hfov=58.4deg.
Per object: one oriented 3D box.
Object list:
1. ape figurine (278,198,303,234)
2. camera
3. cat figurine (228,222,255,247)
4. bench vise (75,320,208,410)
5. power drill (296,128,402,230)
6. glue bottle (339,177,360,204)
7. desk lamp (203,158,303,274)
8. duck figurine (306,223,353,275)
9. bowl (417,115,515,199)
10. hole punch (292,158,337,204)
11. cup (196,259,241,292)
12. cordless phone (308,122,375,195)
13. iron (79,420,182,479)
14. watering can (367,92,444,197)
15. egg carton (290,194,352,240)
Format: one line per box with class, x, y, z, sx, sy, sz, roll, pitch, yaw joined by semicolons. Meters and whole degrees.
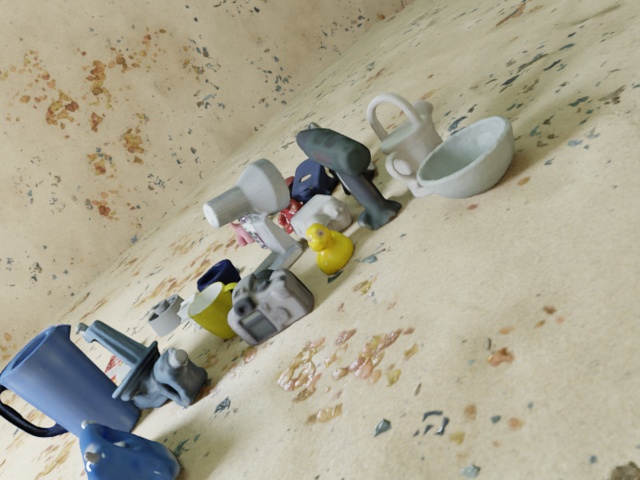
ape figurine;-0.075;-0.071;1.374;0.076;0.092;0.077;-47;21;-20
camera;-0.093;0.095;1.027;0.143;0.101;0.137;-33;20;19
cat figurine;-0.206;-0.064;1.561;0.067;0.118;0.128;-22;26;41
bench vise;-0.315;0.203;1.016;0.207;0.220;0.121;-32;21;22
power drill;0.052;-0.122;1.072;0.076;0.209;0.229;-43;20;-9
glue bottle;0.049;-0.158;1.211;0.037;0.173;0.078;-33;20;18
desk lamp;-0.131;-0.038;1.217;0.203;0.214;0.117;-48;21;-23
duck figurine;0.010;0.004;1.060;0.077;0.086;0.104;-32;21;22
bowl;0.243;-0.118;0.914;0.167;0.075;0.167;-35;20;15
hole punch;-0.021;-0.149;1.447;0.108;0.091;0.101;-21;27;43
cup;-0.207;0.106;1.223;0.117;0.095;0.092;-20;27;44
cordless phone;0.041;-0.210;1.325;0.094;0.185;0.147;-37;20;9
iron;-0.309;0.324;0.856;0.119;0.142;0.257;-47;20;-19
watering can;0.160;-0.185;1.033;0.100;0.194;0.173;-28;22;30
egg carton;-0.001;-0.042;1.206;0.107;0.069;0.150;-44;20;-12
